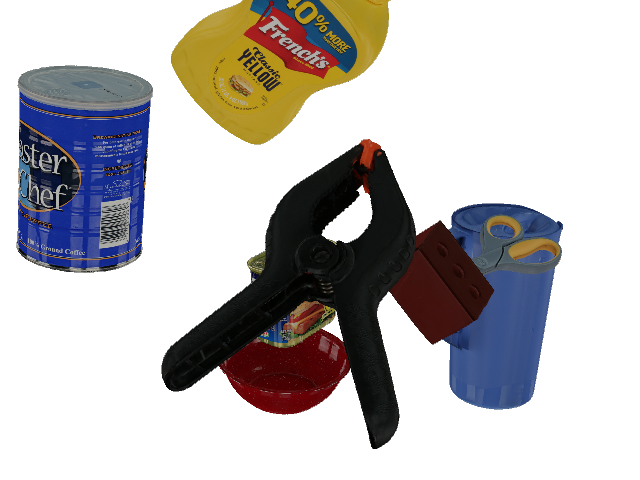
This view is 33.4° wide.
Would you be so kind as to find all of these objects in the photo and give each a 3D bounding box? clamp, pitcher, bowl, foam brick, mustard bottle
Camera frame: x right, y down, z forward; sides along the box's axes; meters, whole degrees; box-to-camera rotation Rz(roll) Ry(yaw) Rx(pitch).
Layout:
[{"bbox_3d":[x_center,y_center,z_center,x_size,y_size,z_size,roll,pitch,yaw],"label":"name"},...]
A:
[{"bbox_3d":[0.010,0.025,0.543,0.120,0.171,0.039,24,-26,16],"label":"clamp"},{"bbox_3d":[0.213,0.083,1.326,0.149,0.243,0.144,7,20,15],"label":"pitcher"},{"bbox_3d":[-0.044,0.159,1.273,0.162,0.055,0.162,2,25,-1],"label":"bowl"},{"bbox_3d":[0.095,0.035,0.879,0.051,0.078,0.052,-34,7,36],"label":"foam brick"},{"bbox_3d":[-0.011,-0.144,0.724,0.192,0.096,0.058,-30,21,40],"label":"mustard bottle"}]

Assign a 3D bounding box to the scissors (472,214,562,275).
[{"bbox_3d":[0.158,0.013,1.097,0.201,0.016,0.096,-8,42,-27],"label":"scissors"}]

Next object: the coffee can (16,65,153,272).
[{"bbox_3d":[-0.190,-0.059,0.854,0.103,0.140,0.103,6,23,-3],"label":"coffee can"}]

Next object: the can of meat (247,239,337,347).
[{"bbox_3d":[-0.026,0.052,1.093,0.058,0.084,0.101,16,28,34],"label":"can of meat"}]
